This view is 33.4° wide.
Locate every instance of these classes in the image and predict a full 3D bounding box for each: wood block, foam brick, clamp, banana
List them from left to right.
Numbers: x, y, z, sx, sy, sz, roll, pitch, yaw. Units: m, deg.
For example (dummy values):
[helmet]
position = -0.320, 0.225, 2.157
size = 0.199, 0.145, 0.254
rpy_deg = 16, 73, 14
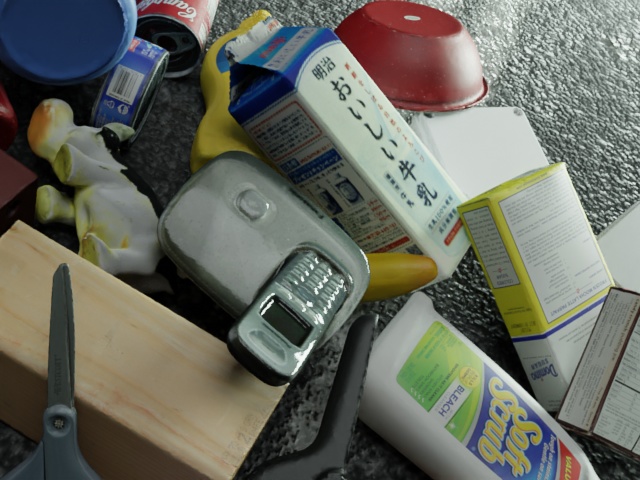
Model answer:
[foam brick]
position = -0.235, -0.021, 0.747
size = 0.051, 0.078, 0.052
rpy_deg = 35, 51, 9
[wood block]
position = -0.137, 0.090, 0.692
size = 0.206, 0.091, 0.090
rpy_deg = 30, 50, 4
[banana]
position = -0.013, 0.013, 0.804
size = 0.198, 0.070, 0.037
rpy_deg = 20, 42, 3
[clamp]
position = 0.009, 0.155, 0.690
size = 0.209, 0.036, 0.165
rpy_deg = -31, 72, -13

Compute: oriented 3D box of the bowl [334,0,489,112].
[bowl]
position = 0.077, -0.172, 0.949
size = 0.162, 0.055, 0.162
rpy_deg = 8, 30, -5

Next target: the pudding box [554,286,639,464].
[pudding box]
position = 0.233, 0.102, 0.795
size = 0.089, 0.039, 0.113
rpy_deg = 28, 81, -33

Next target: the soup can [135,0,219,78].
[soup can]
position = -0.125, -0.199, 0.925
size = 0.068, 0.069, 0.102
rpy_deg = 17, 50, -8

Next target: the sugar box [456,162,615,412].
[sugar box]
position = 0.181, 0.036, 0.831
size = 0.093, 0.048, 0.176
rpy_deg = -24, 96, -33

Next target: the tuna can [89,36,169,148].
[tuna can]
position = -0.150, -0.117, 0.843
size = 0.033, 0.086, 0.086
rpy_deg = 23, 51, -5

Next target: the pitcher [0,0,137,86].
[pitcher]
position = -0.206, -0.234, 0.832
size = 0.144, 0.149, 0.243
rpy_deg = -3, 41, -19

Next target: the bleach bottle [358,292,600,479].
[bleach bottle]
position = 0.137, 0.152, 0.764
size = 0.251, 0.068, 0.102
rpy_deg = 38, 55, 7

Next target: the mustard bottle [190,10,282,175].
[mustard bottle]
position = -0.054, -0.124, 0.901
size = 0.096, 0.058, 0.191
rpy_deg = 11, 52, -14

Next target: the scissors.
[scissors]
position = -0.170, 0.116, 0.625
size = 0.096, 0.202, 0.016
rpy_deg = -12, 19, -3

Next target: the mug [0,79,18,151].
[mug]
position = -0.284, -0.099, 0.782
size = 0.117, 0.093, 0.081
rpy_deg = -18, 68, -25
